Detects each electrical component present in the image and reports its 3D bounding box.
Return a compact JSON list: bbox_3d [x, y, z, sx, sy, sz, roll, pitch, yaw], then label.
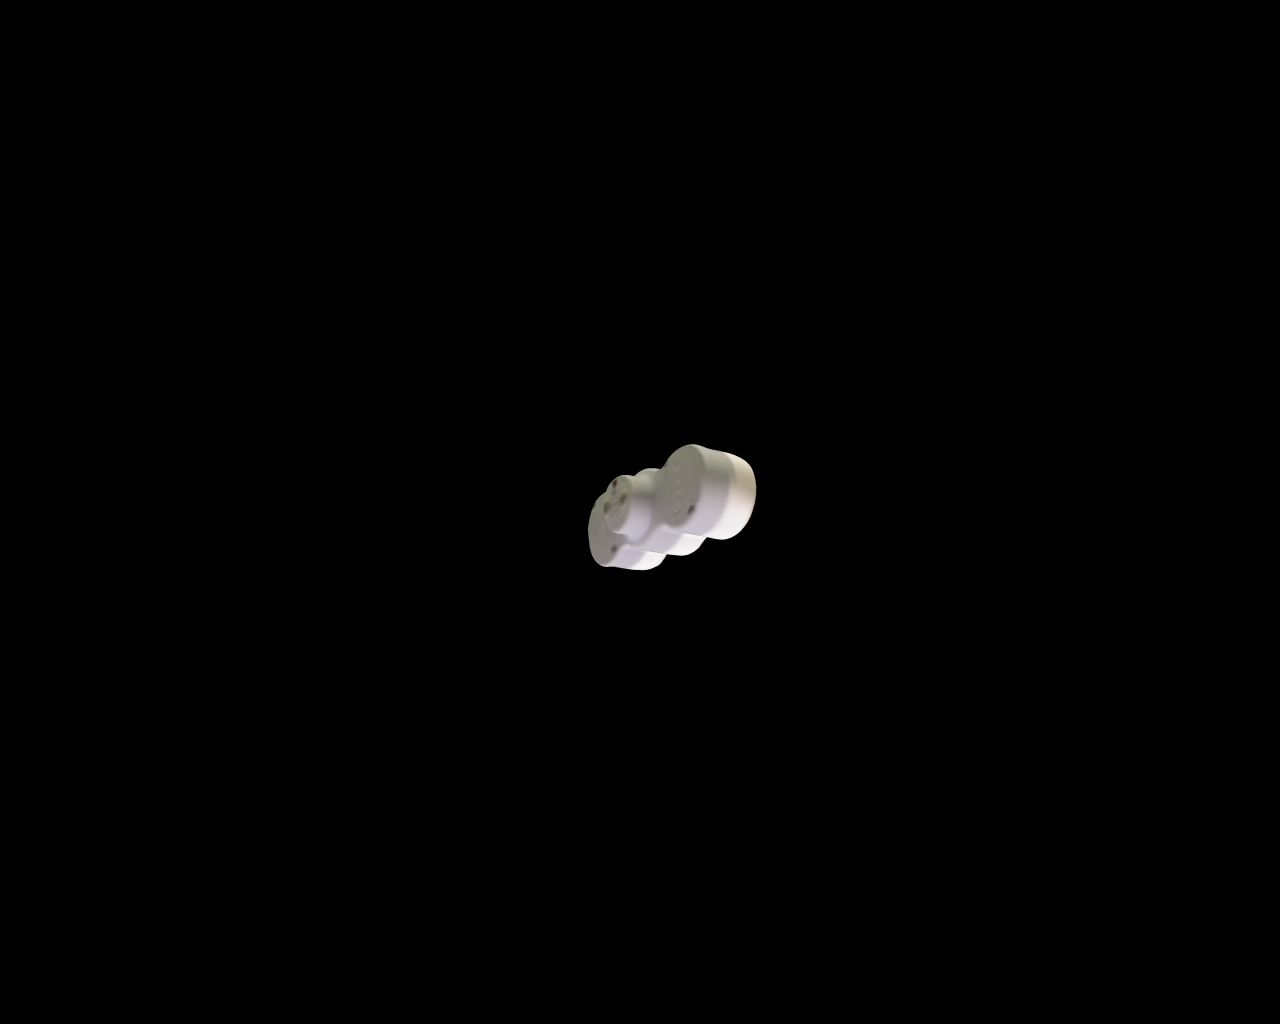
[{"bbox_3d":[0.001,-0.003,0.650,0.074,0.052,0.138,11,-21,-30],"label":"electrical component"}]
